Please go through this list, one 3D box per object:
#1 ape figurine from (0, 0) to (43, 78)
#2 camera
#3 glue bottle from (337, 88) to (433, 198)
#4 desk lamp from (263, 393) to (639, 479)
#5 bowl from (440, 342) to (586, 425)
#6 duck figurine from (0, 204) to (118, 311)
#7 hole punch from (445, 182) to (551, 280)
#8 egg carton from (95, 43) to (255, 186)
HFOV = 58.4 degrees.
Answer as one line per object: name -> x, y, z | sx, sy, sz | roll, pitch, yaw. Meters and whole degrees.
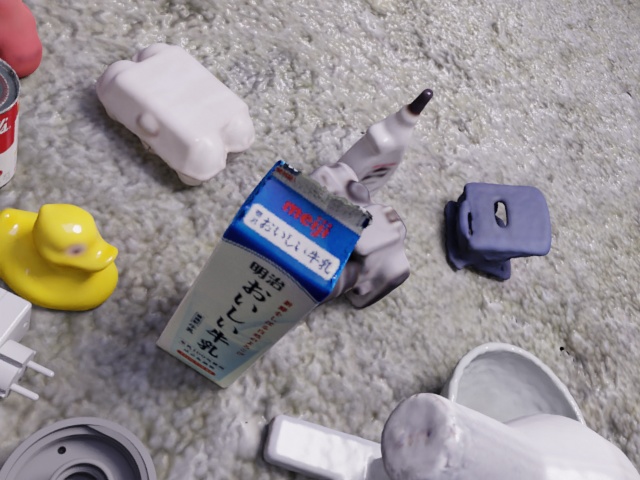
ape figurine -> -0.291, -0.199, 0.521 | 0.076, 0.092, 0.078 | 45, 49, 3
camera -> 0.005, 0.002, 0.554 | 0.137, 0.100, 0.143 | -23, 73, -38
glue bottle -> 0.066, -0.099, 0.607 | 0.078, 0.173, 0.037 | -18, 70, -36
desk lamp -> 0.082, 0.179, 0.408 | 0.204, 0.213, 0.118 | 22, 52, -16
bowl -> 0.171, 0.189, 0.545 | 0.168, 0.074, 0.167 | 15, 54, -21
duck figurine -> -0.204, 0.002, 0.444 | 0.105, 0.086, 0.077 | 31, 50, -8
hole punch -> 0.213, -0.018, 0.692 | 0.101, 0.091, 0.108 | 19, 53, -18
egg carton -> -0.143, -0.127, 0.574 | 0.150, 0.069, 0.107 | 41, 49, 0
